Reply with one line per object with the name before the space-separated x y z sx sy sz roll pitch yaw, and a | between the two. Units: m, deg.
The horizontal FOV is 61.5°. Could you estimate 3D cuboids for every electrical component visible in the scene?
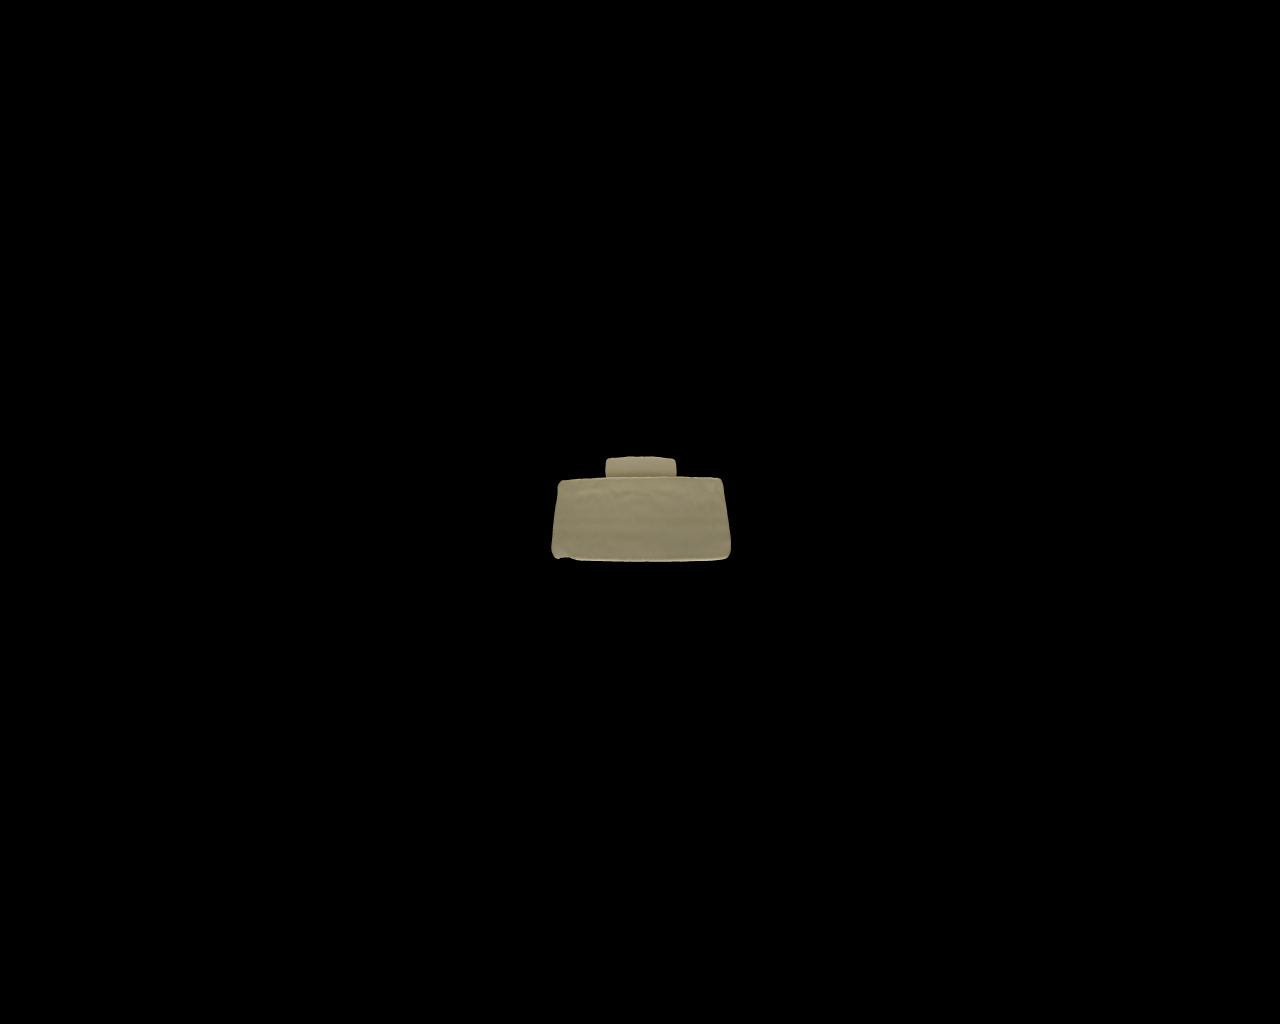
electrical component | 0.001 -0.003 0.650 0.108 0.060 0.108 0 0 0
